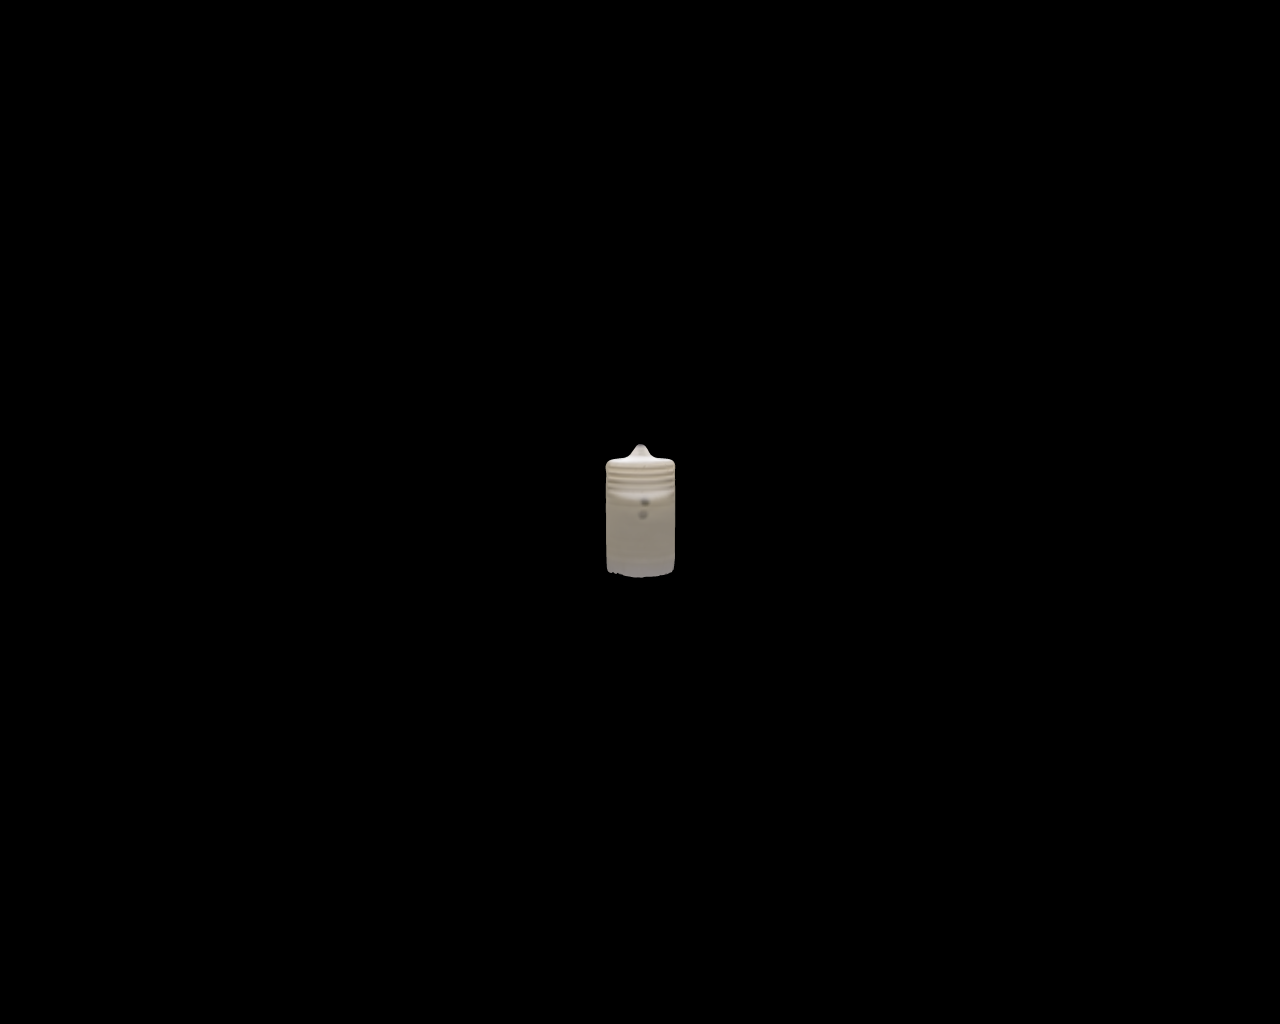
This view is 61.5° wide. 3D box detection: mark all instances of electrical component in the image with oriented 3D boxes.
[{"bbox_3d":[0.001,-0.003,0.650,0.043,0.080,0.043,0,9,0],"label":"electrical component"}]
